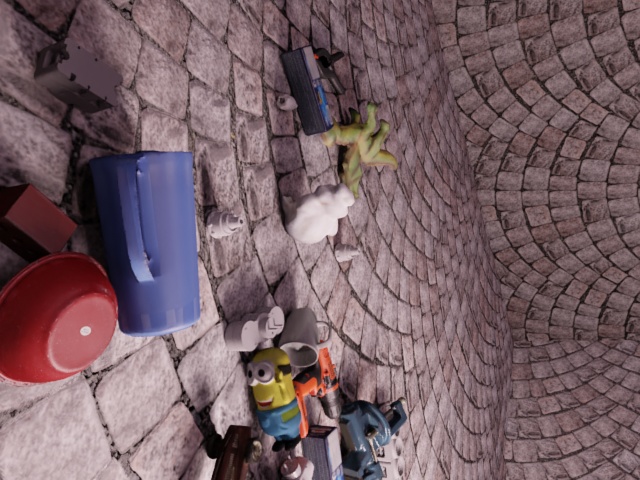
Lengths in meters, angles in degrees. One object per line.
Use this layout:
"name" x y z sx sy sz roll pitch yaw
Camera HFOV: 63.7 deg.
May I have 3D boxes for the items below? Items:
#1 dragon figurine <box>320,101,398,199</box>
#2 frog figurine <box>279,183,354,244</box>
"dragon figurine" 0.112 -0.230 1.443 0.403 0.122 0.246 45 63 -46
"frog figurine" 0.003 -0.055 1.101 0.135 0.159 0.125 50 44 -45
